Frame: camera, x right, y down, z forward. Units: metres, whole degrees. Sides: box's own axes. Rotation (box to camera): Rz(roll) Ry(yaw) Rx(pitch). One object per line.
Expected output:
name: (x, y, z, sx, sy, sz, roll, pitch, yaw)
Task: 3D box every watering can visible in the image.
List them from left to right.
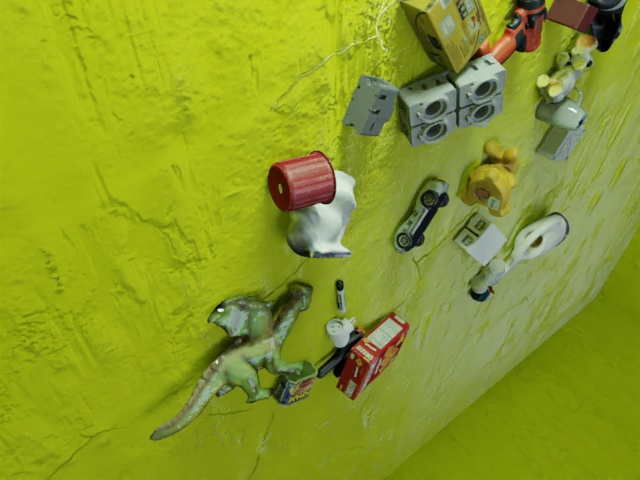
watering can: (0.729, 0.021, 1.784, 0.226, 0.105, 0.339, -21, 152, -33)

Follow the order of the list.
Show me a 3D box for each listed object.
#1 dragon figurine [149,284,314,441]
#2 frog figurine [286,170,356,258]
dragon figurine: (-0.165, 0.211, 1.016, 0.415, 0.123, 0.238, -27, 124, -30)
frog figurine: (0.003, -0.047, 0.935, 0.137, 0.122, 0.160, 4, 86, -39)
